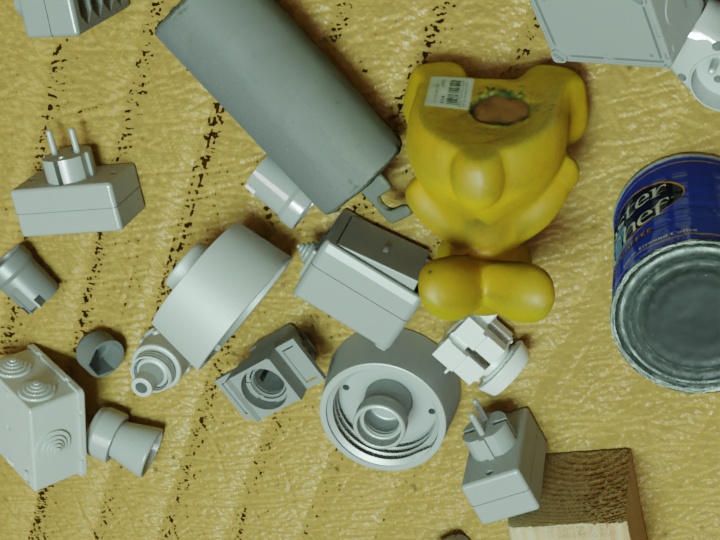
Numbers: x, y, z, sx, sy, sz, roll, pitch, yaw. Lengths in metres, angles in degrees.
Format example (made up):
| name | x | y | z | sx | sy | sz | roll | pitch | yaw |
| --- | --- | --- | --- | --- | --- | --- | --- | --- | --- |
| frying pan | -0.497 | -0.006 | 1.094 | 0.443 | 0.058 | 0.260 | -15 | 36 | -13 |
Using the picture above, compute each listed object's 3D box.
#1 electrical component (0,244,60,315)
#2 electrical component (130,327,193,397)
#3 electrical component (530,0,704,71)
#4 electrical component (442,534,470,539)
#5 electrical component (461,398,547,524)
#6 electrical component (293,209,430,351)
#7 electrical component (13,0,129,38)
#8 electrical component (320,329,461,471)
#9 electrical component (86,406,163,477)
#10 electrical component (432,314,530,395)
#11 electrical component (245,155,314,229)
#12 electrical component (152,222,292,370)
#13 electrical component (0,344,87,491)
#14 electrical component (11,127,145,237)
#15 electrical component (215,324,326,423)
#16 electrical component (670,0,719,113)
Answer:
| name | x | y | z | sx | sy | sz | roll | pitch | yaw |
| --- | --- | --- | --- | --- | --- | --- | --- | --- | --- |
| electrical component | -0.272 | 0.008 | 0.868 | 0.040 | 0.040 | 0.046 | -32 | 111 | 26 |
| electrical component | -0.163 | 0.078 | 0.863 | 0.048 | 0.062 | 0.048 | 6 | 118 | 11 |
| electrical component | 0.148 | -0.165 | 0.645 | 0.096 | 0.061 | 0.061 | 14 | 152 | 40 |
| electrical component | 0.069 | 0.252 | 0.905 | 0.055 | 0.045 | 0.045 | -34 | 105 | 26 |
| electrical component | 0.102 | 0.132 | 0.812 | 0.047 | 0.083 | 0.075 | -23 | 109 | 23 |
| electrical component | 0.000 | 0.000 | 0.782 | 0.096 | 0.061 | 0.061 | 31 | 120 | -3 |
| electrical component | -0.210 | -0.189 | 0.725 | 0.076 | 0.083 | 0.047 | 1 | 117 | 14 |
| electrical component | 0.021 | 0.105 | 0.832 | 0.108 | 0.060 | 0.108 | 6 | 118 | 11 |
| electrical component | -0.202 | 0.146 | 0.918 | 0.055 | 0.045 | 0.045 | 23 | 120 | 2 |
| electrical component | 0.092 | 0.060 | 0.800 | 0.055 | 0.048 | 0.066 | 41 | 119 | 0 |
| electrical component | -0.055 | -0.059 | 0.779 | 0.046 | 0.040 | 0.040 | 38 | 119 | -1 |
| electrical component | -0.107 | 0.013 | 0.793 | 0.060 | 0.108 | 0.108 | 40 | 119 | 0 |
| electrical component | -0.272 | 0.124 | 0.898 | 0.100 | 0.048 | 0.099 | 31 | 127 | 38 |
| electrical component | -0.216 | -0.070 | 0.809 | 0.083 | 0.047 | 0.075 | -3 | 114 | 15 |
| electrical component | -0.066 | 0.078 | 0.838 | 0.081 | 0.063 | 0.042 | -29 | 105 | 25 |
| electrical component | 0.238 | -0.136 | 0.654 | 0.077 | 0.044 | 0.079 | 36 | 143 | -6 |
